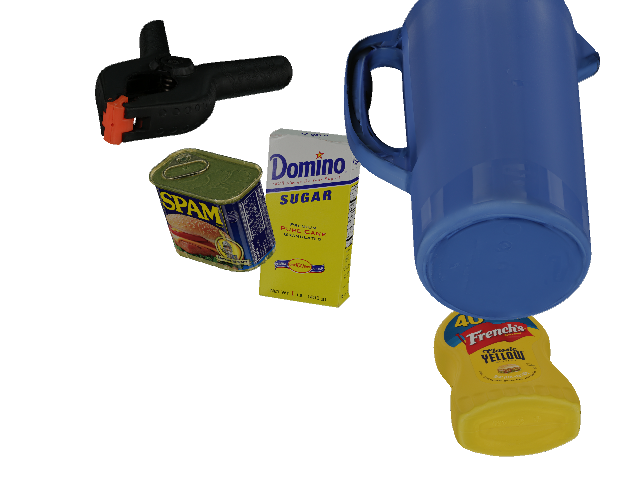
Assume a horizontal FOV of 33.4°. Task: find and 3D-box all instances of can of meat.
[{"bbox_3d":[-0.092,-0.025,0.935,0.102,0.084,0.057,16,45,32],"label":"can of meat"}]

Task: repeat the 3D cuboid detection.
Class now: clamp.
[{"bbox_3d":[-0.109,-0.113,0.738,0.120,0.039,0.171,18,28,24],"label":"clamp"}]

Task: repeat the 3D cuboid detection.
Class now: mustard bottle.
[{"bbox_3d":[0.145,0.098,0.883,0.096,0.058,0.191,-7,27,0],"label":"mustard bottle"}]

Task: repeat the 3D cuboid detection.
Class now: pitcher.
[{"bbox_3d":[0.108,-0.068,0.734,0.149,0.242,0.144,-31,-55,31],"label":"pitcher"}]

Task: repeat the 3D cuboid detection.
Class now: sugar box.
[{"bbox_3d":[-0.011,-0.024,1.119,0.093,0.176,0.048,7,16,14],"label":"sugar box"}]
